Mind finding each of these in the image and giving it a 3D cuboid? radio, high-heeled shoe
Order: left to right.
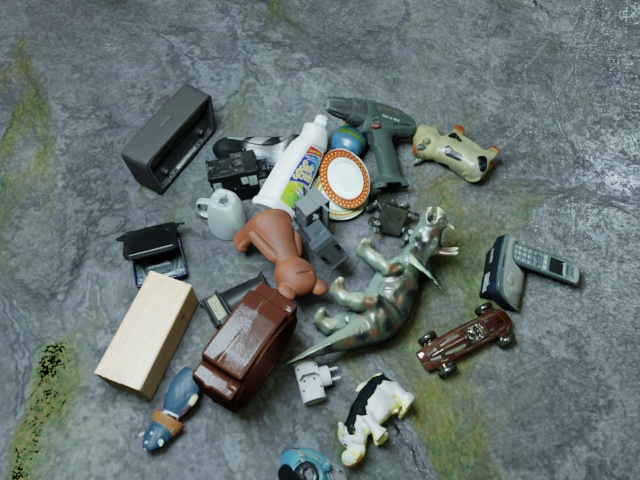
[{"bbox_3d":[-0.327,-0.221,1.190,0.073,0.131,0.229,29,64,12],"label":"radio"},{"bbox_3d":[-0.119,-0.201,1.242,0.249,0.145,0.086,0,97,-31],"label":"high-heeled shoe"}]

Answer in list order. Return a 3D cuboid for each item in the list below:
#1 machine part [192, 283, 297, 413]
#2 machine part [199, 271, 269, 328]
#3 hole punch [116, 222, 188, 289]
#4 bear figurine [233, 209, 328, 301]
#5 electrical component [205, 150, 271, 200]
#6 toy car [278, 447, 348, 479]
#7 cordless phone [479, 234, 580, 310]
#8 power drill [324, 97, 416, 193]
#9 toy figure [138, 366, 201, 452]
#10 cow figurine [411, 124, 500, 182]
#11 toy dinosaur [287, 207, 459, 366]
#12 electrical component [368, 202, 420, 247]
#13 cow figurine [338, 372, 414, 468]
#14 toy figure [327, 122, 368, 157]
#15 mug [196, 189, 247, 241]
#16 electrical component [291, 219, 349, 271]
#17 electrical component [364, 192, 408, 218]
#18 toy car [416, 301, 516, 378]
[{"bbox_3d":[-0.123,0.191,0.937,0.087,0.200,0.201,29,64,11],"label":"machine part"},{"bbox_3d":[-0.165,0.114,1.071,0.139,0.039,0.084,-33,59,-16],"label":"machine part"},{"bbox_3d":[-0.334,0.028,1.093,0.142,0.092,0.116,-17,34,-7],"label":"hole punch"},{"bbox_3d":[-0.075,0.041,1.057,0.120,0.132,0.196,-12,70,-34],"label":"bear figurine"},{"bbox_3d":[-0.172,-0.135,1.159,0.134,0.114,0.058,-11,67,-8],"label":"electrical component"},{"bbox_3d":[0.000,0.414,0.881,0.103,0.109,0.161,-8,70,-27],"label":"toy car"},{"bbox_3d":[0.427,0.080,1.084,0.184,0.088,0.146,18,62,3],"label":"cordless phone"},{"bbox_3d":[0.114,-0.204,1.172,0.232,0.086,0.207,-3,77,-34],"label":"power drill"},{"bbox_3d":[-0.259,0.303,0.954,0.057,0.064,0.154,38,66,-25],"label":"toy figure"},{"bbox_3d":[0.295,-0.199,1.230,0.195,0.085,0.127,36,60,15],"label":"cow figurine"},{"bbox_3d":[0.119,0.117,1.039,0.192,0.131,0.405,30,72,11],"label":"toy dinosaur"},{"bbox_3d":[0.156,-0.034,1.139,0.102,0.078,0.045,20,18,-18],"label":"electrical component"},{"bbox_3d":[0.081,0.315,0.953,0.098,0.068,0.167,39,64,24],"label":"cow figurine"},{"bbox_3d":[0.081,-0.241,1.245,0.089,0.082,0.180,28,59,-1],"label":"toy figure"},{"bbox_3d":[-0.207,-0.064,1.124,0.110,0.107,0.081,23,62,8],"label":"mug"},{"bbox_3d":[-0.002,-0.003,1.035,0.048,0.119,0.075,-39,31,2],"label":"electrical component"},{"bbox_3d":[0.147,-0.073,1.179,0.094,0.021,0.063,-30,83,-16],"label":"electrical component"},{"bbox_3d":[0.282,0.190,1.037,0.202,0.053,0.089,-22,68,-14],"label":"toy car"}]
